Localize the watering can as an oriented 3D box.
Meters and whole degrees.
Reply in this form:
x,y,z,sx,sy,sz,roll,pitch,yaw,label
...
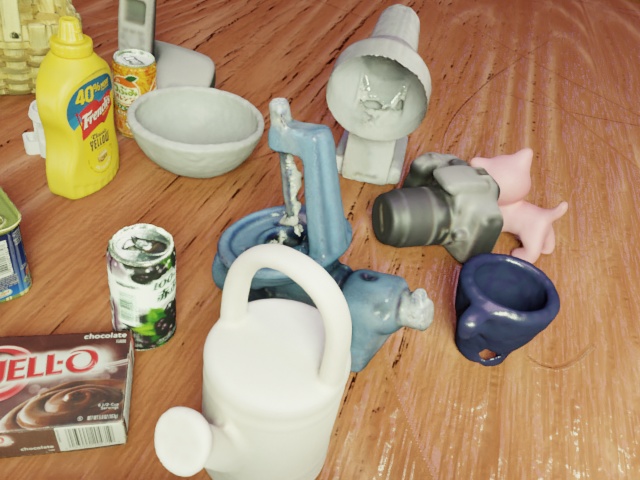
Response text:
x,y,z,sx,sy,sz,roll,pitch,yaw,label
-0.032,0.091,0.387,0.101,0.194,0.173,15,38,5,watering can

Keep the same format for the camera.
x,y,z,sx,sy,sz,roll,pitch,yaw,label
0.130,-0.047,0.678,0.137,0.101,0.143,-5,41,-20,camera

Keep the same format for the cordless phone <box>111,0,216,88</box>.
x,y,z,sx,sy,sz,roll,pitch,yaw,label
-0.219,-0.270,0.799,0.147,0.185,0.094,15,38,5,cordless phone

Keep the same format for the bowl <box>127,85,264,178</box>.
x,y,z,sx,sy,sz,roll,pitch,yaw,label
-0.156,-0.128,0.727,0.167,0.075,0.167,7,38,-5,bowl

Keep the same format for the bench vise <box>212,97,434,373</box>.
x,y,z,sx,sy,sz,roll,pitch,yaw,label
0.007,-0.005,0.497,0.207,0.220,0.121,14,38,4,bench vise

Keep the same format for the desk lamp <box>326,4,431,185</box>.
x,y,z,sx,sy,sz,roll,pitch,yaw,label
0.075,-0.179,0.738,0.118,0.213,0.203,14,38,4,desk lamp

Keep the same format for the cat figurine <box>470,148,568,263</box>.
x,y,z,sx,sy,sz,roll,pitch,yaw,label
0.239,-0.052,0.699,0.067,0.118,0.127,-26,51,-38,cat figurine

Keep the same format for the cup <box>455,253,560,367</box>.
x,y,z,sx,sy,sz,roll,pitch,yaw,label
0.156,0.079,0.532,0.091,0.095,0.118,36,44,28,cup
